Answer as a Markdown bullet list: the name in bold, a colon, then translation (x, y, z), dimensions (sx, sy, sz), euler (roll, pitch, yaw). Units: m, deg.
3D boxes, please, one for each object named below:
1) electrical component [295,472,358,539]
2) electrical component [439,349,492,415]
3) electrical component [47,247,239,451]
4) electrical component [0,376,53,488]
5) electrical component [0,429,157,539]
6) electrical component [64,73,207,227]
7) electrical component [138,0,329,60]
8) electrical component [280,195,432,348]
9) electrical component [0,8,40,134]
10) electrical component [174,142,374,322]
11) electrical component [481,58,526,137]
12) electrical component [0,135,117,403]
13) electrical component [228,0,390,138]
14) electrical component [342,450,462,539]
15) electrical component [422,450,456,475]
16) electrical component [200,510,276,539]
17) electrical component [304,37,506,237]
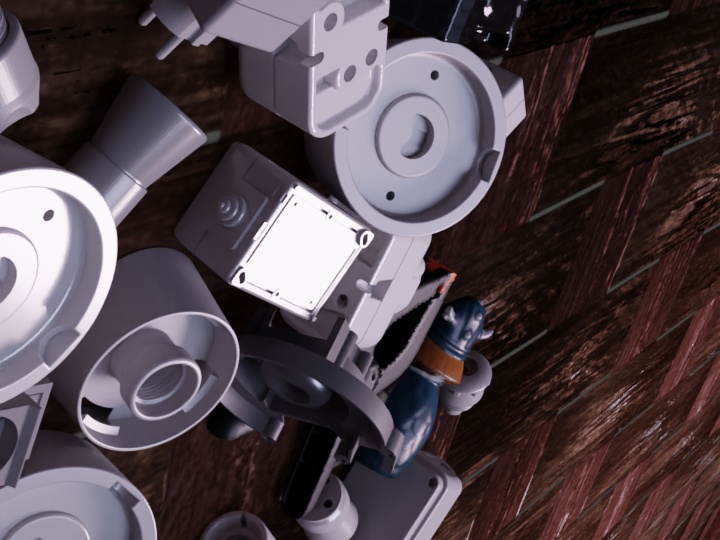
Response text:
- **electrical component**: translation (-0.028, 0.183, 0.827), dimensions (0.045, 0.045, 0.055), euler (-47, 150, -18)
- **electrical component**: translation (0.084, 0.100, 0.918), dimensions (0.048, 0.048, 0.062), euler (-36, 152, -33)
- **electrical component**: translation (-0.113, 0.042, 0.559), dimensions (0.099, 0.064, 0.099), euler (-24, 138, -24)
- **electrical component**: translation (-0.177, 0.062, 0.455), dimensions (0.081, 0.064, 0.042), euler (-5, 123, -55)
- **electrical component**: translation (-0.164, 0.132, 0.539), dimensions (0.108, 0.060, 0.108), euler (-14, 117, -28)
- **electrical component**: translation (-0.106, -0.049, 0.478), dimensions (0.065, 0.044, 0.044), euler (-49, 151, -3)
- **electrical component**: translation (-0.064, -0.120, 0.451), dimensions (0.077, 0.065, 0.047), euler (-36, 161, 26)
- **electrical component**: translation (0.000, 0.000, 0.675), dimensions (0.059, 0.054, 0.095), euler (6, 113, -59)
- **electrical component**: translation (-0.142, -0.082, 0.384), dimensions (0.043, 0.043, 0.062), euler (-42, 147, -26)
- **electrical component**: translation (-0.051, -0.023, 0.572), dimensions (0.061, 0.061, 0.096), euler (-55, 145, 3)
- **electrical component**: translation (0.058, -0.102, 0.668), dimensions (0.083, 0.047, 0.075), euler (-47, 150, -17)
- **electrical component**: translation (-0.157, -0.004, 0.421), dimensions (0.108, 0.060, 0.108), euler (-38, 146, -31)
- **electrical component**: translation (-0.026, -0.119, 0.508), dimensions (0.054, 0.059, 0.095), euler (-35, 145, -34)
- **electrical component**: translation (0.020, 0.198, 0.882), dimensions (0.113, 0.078, 0.057), euler (-57, 154, 1)
- **electrical component**: translation (0.052, 0.195, 0.954), dimensions (0.055, 0.055, 0.047), euler (-13, 133, -52)
- **electrical component**: translation (-0.083, 0.201, 0.752), dimensions (0.055, 0.055, 0.047), euler (-44, 145, -22)
- **electrical component**: translation (0.020, -0.078, 0.602), dimensions (0.108, 0.060, 0.108), euler (-9, 109, -26)
